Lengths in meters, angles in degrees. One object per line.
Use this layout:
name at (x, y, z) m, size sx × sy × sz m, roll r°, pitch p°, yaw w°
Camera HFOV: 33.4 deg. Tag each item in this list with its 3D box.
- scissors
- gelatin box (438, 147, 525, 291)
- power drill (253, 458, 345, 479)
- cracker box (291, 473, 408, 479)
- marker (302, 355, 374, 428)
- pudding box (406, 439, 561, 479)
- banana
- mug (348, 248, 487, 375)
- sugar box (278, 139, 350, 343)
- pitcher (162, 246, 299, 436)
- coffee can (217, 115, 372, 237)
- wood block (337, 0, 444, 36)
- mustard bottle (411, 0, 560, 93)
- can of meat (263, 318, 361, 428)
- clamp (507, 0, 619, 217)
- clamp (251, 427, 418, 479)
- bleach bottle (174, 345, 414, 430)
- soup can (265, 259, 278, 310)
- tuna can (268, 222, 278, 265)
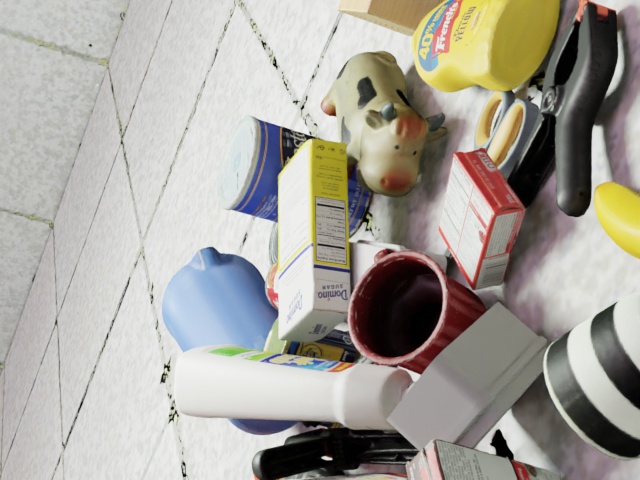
scissors at (0.132, -0.048, 0.927) m, size 0.096 × 0.016 × 0.202 m, roll -94°, pitch 25°, yaw -47°
gelatin box at (0.127, -0.017, 0.847) m, size 0.089 × 0.030 × 0.073 m, roll 97°, pitch 156°, yaw -44°
power drill at (-0.033, 0.300, 1.041) m, size 0.185 × 0.057 × 0.187 m, roll 166°, pitch 119°, yaw -69°
cracker box at (0.000, 0.221, 0.803) m, size 0.164 × 0.213 × 0.072 m, roll 165°, pitch 104°, yaw -63°
marker at (0.027, 0.132, 0.996) m, size 0.121 × 0.020 × 0.020 m, roll -46°, pitch 29°, yaw 11°
pudding box at (0.116, 0.184, 0.688) m, size 0.039 × 0.113 × 0.090 m, roll -54°, pitch 30°, yaw 34°
banana at (0.229, -0.012, 0.655) m, size 0.069 × 0.037 × 0.198 m, roll -59°, pitch 20°, yaw -16°
mug at (0.078, 0.056, 0.860) m, size 0.093 × 0.081 × 0.117 m, roll -41°, pitch 51°, yaw 17°
sugar box at (-0.006, 0.001, 1.017) m, size 0.093 × 0.048 × 0.176 m, roll 134°, pitch 137°, yaw -59°
pitcher at (-0.087, 0.126, 1.206) m, size 0.145 × 0.149 × 0.243 m, roll -55°, pitch 29°, yaw 7°
coffee can at (-0.027, -0.065, 1.145) m, size 0.103 × 0.140 × 0.103 m, roll -47°, pitch 35°, yaw 49°
wood block at (0.101, -0.315, 1.068) m, size 0.090 × 0.090 × 0.206 m, roll 36°, pitch 109°, yaw 67°
mustard bottle at (0.132, -0.179, 0.951) m, size 0.096 × 0.058 × 0.192 m, roll -67°, pitch 21°, yaw -3°
can of meat at (-0.014, 0.132, 1.063) m, size 0.057 × 0.083 × 0.102 m, roll 34°, pitch 107°, yaw 67°
clamp at (0.187, -0.093, 0.791) m, size 0.120 × 0.039 × 0.171 m, roll -141°, pitch 65°, yaw -69°
clamp at (0.009, 0.181, 0.917) m, size 0.210 × 0.164 × 0.036 m, roll 152°, pitch 116°, yaw -74°
bleach bottle at (-0.006, 0.132, 0.936) m, size 0.251 × 0.102 × 0.068 m, roll -1°, pitch 87°, yaw 36°
soup can at (-0.009, 0.050, 1.127) m, size 0.102 × 0.068 × 0.068 m, roll 5°, pitch 81°, yaw 67°
tuna can at (-0.028, -0.004, 1.249) m, size 0.086 × 0.033 × 0.086 m, roll -47°, pitch 35°, yaw 49°
